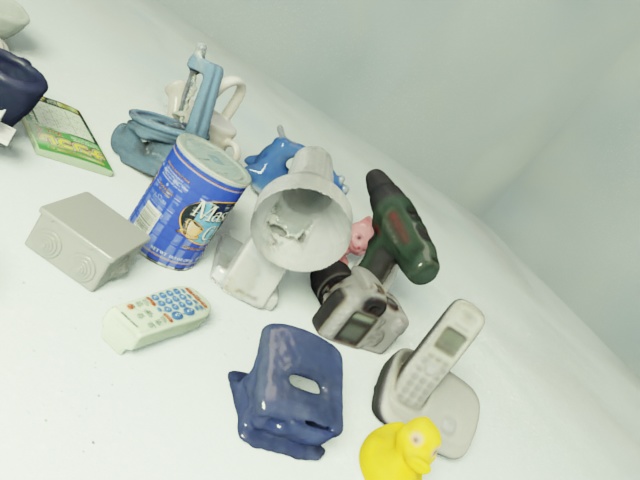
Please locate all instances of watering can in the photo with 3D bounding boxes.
[{"bbox_3d":[-0.197,-0.198,0.962,0.173,0.194,0.101,35,17,-7],"label":"watering can"}]

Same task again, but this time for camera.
[{"bbox_3d":[0.053,0.086,0.874,0.144,0.100,0.136,24,21,-37],"label":"camera"}]

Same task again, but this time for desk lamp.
[{"bbox_3d":[-0.050,-0.016,0.743,0.118,0.213,0.203,31,18,-18],"label":"desk lamp"}]

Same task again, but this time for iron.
[{"bbox_3d":[-0.027,-0.117,1.179,0.259,0.141,0.118,32,18,-18],"label":"iron"}]

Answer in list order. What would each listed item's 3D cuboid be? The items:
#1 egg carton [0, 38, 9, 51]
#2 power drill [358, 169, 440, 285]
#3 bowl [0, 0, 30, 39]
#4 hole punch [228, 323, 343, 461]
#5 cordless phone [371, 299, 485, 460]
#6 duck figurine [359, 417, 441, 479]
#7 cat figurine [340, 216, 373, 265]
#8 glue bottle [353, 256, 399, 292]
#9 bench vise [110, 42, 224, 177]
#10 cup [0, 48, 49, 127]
[{"bbox_3d":[-0.497,-0.268,0.760,0.107,0.069,0.151,45,18,23],"label":"egg carton"},{"bbox_3d":[0.088,0.017,0.942,0.076,0.208,0.229,20,24,-44],"label":"power drill"},{"bbox_3d":[-0.550,-0.360,0.889,0.168,0.074,0.167,34,17,-12],"label":"bowl"},{"bbox_3d":[-0.024,0.151,0.569,0.109,0.091,0.101,27,20,-31],"label":"hole punch"},{"bbox_3d":[0.166,0.174,0.725,0.148,0.185,0.094,32,17,-17],"label":"cordless phone"},{"bbox_3d":[0.094,0.226,0.616,0.077,0.086,0.104,35,17,-8],"label":"duck figurine"},{"bbox_3d":[0.054,-0.009,1.097,0.127,0.117,0.067,39,17,6],"label":"cat figurine"},{"bbox_3d":[0.117,0.034,1.016,0.078,0.173,0.037,38,17,4],"label":"glue bottle"},{"bbox_3d":[-0.183,-0.163,0.853,0.207,0.219,0.121,35,17,-8],"label":"bench vise"},{"bbox_3d":[-0.388,-0.175,0.691,0.092,0.095,0.117,30,18,-22],"label":"cup"}]
